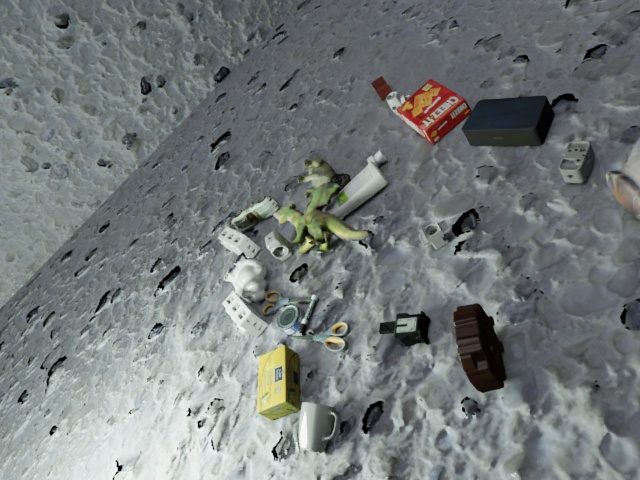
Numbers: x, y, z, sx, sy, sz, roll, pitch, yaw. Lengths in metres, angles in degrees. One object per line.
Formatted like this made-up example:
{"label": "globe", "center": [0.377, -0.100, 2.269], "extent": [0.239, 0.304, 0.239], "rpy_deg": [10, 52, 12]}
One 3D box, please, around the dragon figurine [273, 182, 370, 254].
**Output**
{"label": "dragon figurine", "center": [0.005, -0.083, 1.647], "extent": [0.408, 0.121, 0.247], "rpy_deg": [-10, 62, 38]}

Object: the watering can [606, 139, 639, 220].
{"label": "watering can", "center": [0.742, -0.109, 1.042], "extent": [0.222, 0.102, 0.356], "rpy_deg": [-33, 38, 16]}

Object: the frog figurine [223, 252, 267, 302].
{"label": "frog figurine", "center": [-0.227, 0.138, 1.734], "extent": [0.161, 0.120, 0.139], "rpy_deg": [38, 73, 17]}
